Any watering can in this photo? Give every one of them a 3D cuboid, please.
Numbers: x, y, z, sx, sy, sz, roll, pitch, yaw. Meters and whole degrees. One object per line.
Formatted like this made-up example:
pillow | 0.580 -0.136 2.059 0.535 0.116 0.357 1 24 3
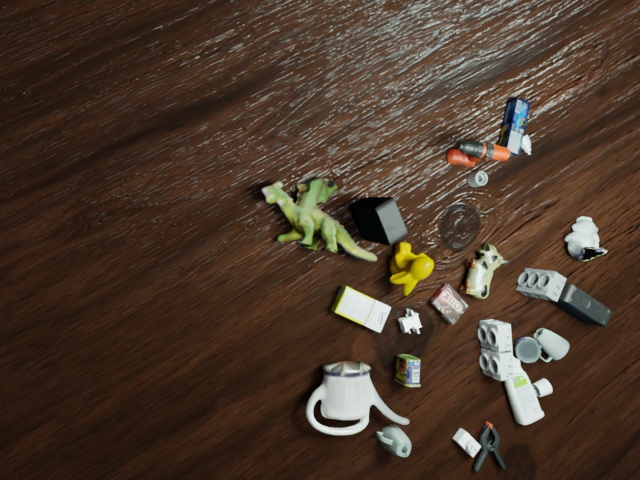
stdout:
watering can | 0.122 0.494 1.620 0.348 0.225 0.104 3 -3 -17

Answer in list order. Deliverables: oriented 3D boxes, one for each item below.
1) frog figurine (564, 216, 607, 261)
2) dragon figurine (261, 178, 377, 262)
frog figurine | 0.975 -0.008 1.919 0.137 0.163 0.120 -1 -36 -9
dragon figurine | 0.005 -0.081 1.609 0.409 0.245 0.121 13 -13 -19
